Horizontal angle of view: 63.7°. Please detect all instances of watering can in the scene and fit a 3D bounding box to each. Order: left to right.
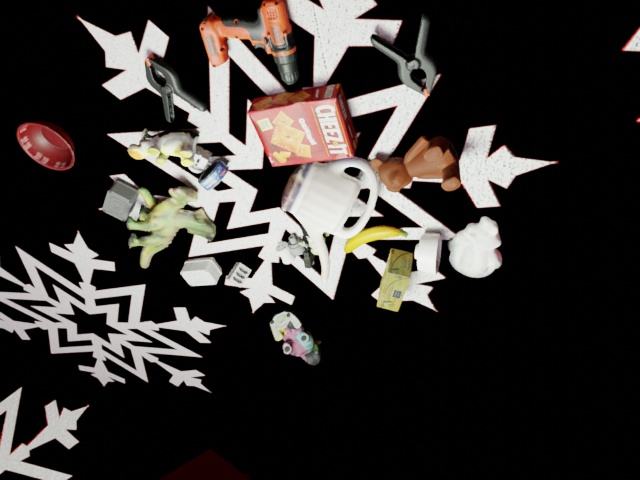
[{"bbox_3d":[0.004,-0.065,1.301,0.224,0.105,0.342,26,110,-3],"label":"watering can"}]

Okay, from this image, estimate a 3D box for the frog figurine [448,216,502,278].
[{"bbox_3d":[0.406,0.021,1.309,0.138,0.125,0.156,39,149,3],"label":"frog figurine"}]

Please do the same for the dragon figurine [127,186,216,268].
[{"bbox_3d":[-0.436,-0.029,1.544,0.243,0.125,0.400,10,140,-4],"label":"dragon figurine"}]
